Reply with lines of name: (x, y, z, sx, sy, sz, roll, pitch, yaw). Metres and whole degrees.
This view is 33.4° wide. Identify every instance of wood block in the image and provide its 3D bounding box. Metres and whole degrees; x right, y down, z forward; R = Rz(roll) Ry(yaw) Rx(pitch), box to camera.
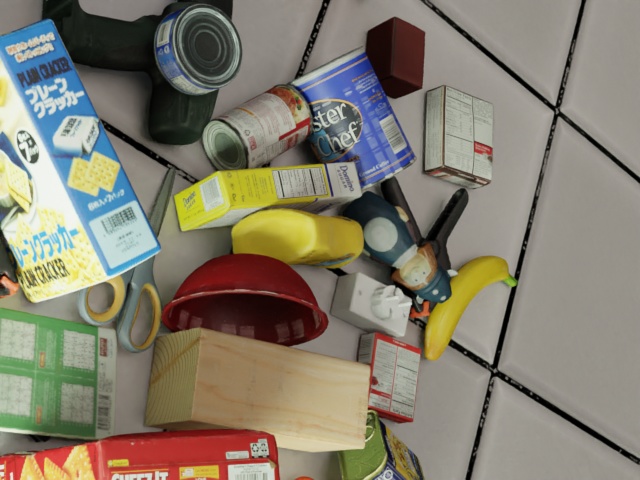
wood block: (-0.059, 0.153, 1.066, 0.205, 0.091, 0.090, 17, 70, -34)

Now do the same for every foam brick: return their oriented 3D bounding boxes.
foam brick: (0.090, -0.219, 1.288, 0.051, 0.053, 0.078, 15, 73, -35)

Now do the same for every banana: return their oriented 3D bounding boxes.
banana: (0.181, 0.070, 1.303, 0.197, 0.037, 0.069, -35, 100, -37)

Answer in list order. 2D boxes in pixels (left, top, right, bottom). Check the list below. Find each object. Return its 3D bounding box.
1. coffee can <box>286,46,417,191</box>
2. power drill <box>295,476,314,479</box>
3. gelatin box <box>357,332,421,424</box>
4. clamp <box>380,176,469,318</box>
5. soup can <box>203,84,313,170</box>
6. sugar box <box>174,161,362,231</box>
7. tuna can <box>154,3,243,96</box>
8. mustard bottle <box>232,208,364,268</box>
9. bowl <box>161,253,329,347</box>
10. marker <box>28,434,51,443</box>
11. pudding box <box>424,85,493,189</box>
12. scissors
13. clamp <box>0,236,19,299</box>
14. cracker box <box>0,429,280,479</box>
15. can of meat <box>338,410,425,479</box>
coffee can: (0.033, -0.131, 1.191, 0.102, 0.103, 0.140, -34, 101, -37)
power drill: (0.016, 0.362, 1.100, 0.184, 0.057, 0.187, 35, 58, -23)
gelatin box: (0.075, 0.157, 1.208, 0.073, 0.030, 0.089, 23, 67, -33)
clamp: (0.131, 0.006, 1.275, 0.120, 0.039, 0.171, -2, 86, -22)
soup can: (-0.066, -0.116, 1.134, 0.102, 0.069, 0.068, -34, 101, -37)
sugar box: (-0.052, -0.047, 1.113, 0.175, 0.094, 0.048, -10, 83, -39)
tuna can: (-0.118, -0.187, 1.045, 0.085, 0.034, 0.086, 6, 81, -40)
mustard bottle: (-0.007, 0.001, 1.127, 0.191, 0.096, 0.058, 5, 77, -64)
bowl: (-0.072, 0.056, 1.038, 0.161, 0.162, 0.055, 19, 59, -33)
marker: (-0.283, 0.137, 0.942, 0.121, 0.020, 0.020, 48, 56, -19)
pudding box: (0.175, -0.129, 1.343, 0.089, 0.039, 0.113, 14, 70, -35)
scissors: (-0.186, 0.009, 1.041, 0.096, 0.016, 0.202, 16, 65, -37)
clamp: (-0.353, -0.010, 0.909, 0.210, 0.036, 0.164, 48, 56, -20)
cracker box: (-0.159, 0.202, 0.898, 0.163, 0.214, 0.072, 5, 75, -37)
can of meat: (0.068, 0.245, 1.142, 0.084, 0.057, 0.102, 46, 14, -24)
